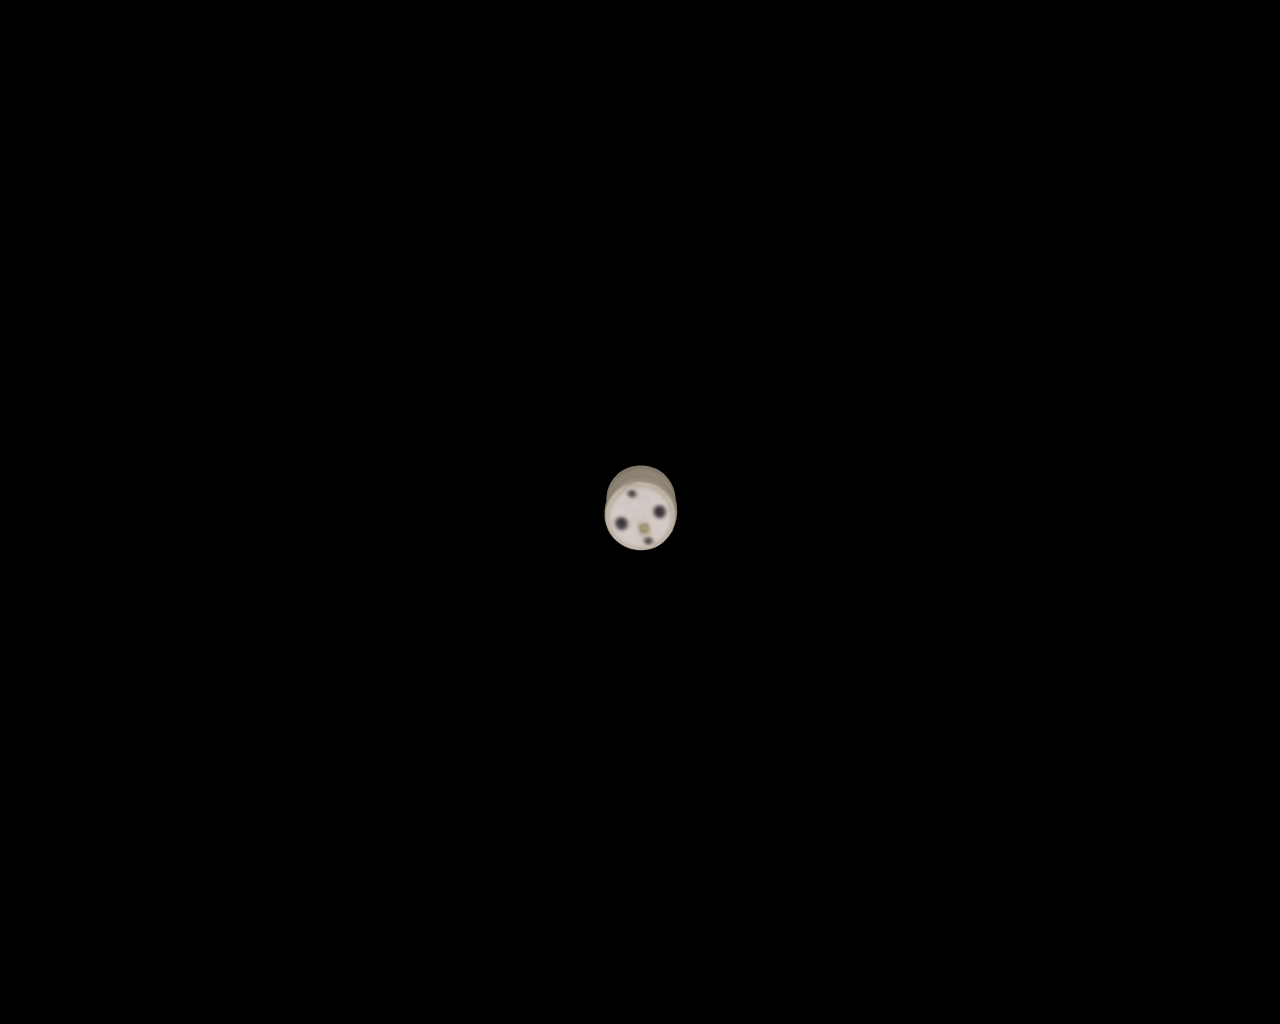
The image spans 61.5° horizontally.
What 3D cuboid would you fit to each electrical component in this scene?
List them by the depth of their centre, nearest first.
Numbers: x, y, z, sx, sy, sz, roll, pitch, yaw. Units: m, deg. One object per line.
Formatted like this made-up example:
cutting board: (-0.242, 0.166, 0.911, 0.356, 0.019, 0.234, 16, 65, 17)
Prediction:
electrical component: (0.001, -0.003, 0.650, 0.045, 0.044, 0.055, 0, 12, 0)
